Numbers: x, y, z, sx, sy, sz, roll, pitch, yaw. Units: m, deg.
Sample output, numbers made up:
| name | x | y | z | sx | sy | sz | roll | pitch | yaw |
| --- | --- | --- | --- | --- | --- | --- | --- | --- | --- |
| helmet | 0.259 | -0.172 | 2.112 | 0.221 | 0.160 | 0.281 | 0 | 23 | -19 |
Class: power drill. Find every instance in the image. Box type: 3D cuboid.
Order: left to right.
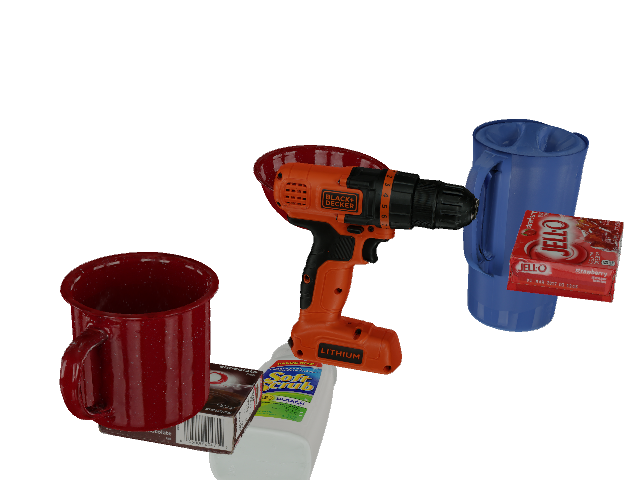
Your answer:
| name | x | y | z | sx | sy | sz | roll | pitch | yaw |
| --- | --- | --- | --- | --- | --- | --- | --- | --- | --- |
| power drill | 0.045 | 0.024 | 0.973 | 0.184 | 0.188 | 0.057 | 9 | 19 | 14 |

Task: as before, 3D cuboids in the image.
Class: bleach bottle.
| name | x | y | z | sx | sy | sz | roll | pitch | yaw |
| --- | --- | --- | --- | --- | --- | --- | --- | --- | --- |
| bleach bottle | -0.040 | 0.165 | 1.112 | 0.102 | 0.068 | 0.250 | 5 | 19 | 5 |

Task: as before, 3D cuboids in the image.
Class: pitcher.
| name | x | y | z | sx | sy | sz | roll | pitch | yaw |
| --- | --- | --- | --- | --- | --- | --- | --- | --- | --- |
| pitcher | 0.232 | -0.014 | 1.279 | 0.149 | 0.243 | 0.145 | 1 | 24 | -2 |

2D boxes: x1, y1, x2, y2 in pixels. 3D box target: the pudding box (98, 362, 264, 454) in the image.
| name | x | y | z | sx | sy | sz | roll | pitch | yaw |
| --- | --- | --- | --- | --- | --- | --- | --- | --- | --- |
| pudding box | -0.111 | 0.129 | 0.862 | 0.113 | 0.039 | 0.090 | 9 | 19 | 9 |

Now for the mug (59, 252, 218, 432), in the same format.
| name | x | y | z | sx | sy | sz | roll | pitch | yaw |
| --- | --- | --- | --- | --- | --- | --- | --- | --- | --- |
| mug | -0.113 | 0.066 | 0.637 | 0.093 | 0.081 | 0.117 | 11 | 24 | 22 |

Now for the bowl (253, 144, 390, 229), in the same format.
| name | x | y | z | sx | sy | sz | roll | pitch | yaw |
| --- | --- | --- | --- | --- | --- | --- | --- | --- | --- |
| bowl | 0.002 | -0.054 | 1.215 | 0.162 | 0.055 | 0.162 | 5 | 27 | -3 |

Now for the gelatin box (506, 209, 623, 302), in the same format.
| name | x | y | z | sx | sy | sz | roll | pitch | yaw |
| --- | --- | --- | --- | --- | --- | --- | --- | --- | --- |
| gelatin box | 0.177 | 0.010 | 0.768 | 0.073 | 0.030 | 0.089 | 8 | 25 | 16 |
